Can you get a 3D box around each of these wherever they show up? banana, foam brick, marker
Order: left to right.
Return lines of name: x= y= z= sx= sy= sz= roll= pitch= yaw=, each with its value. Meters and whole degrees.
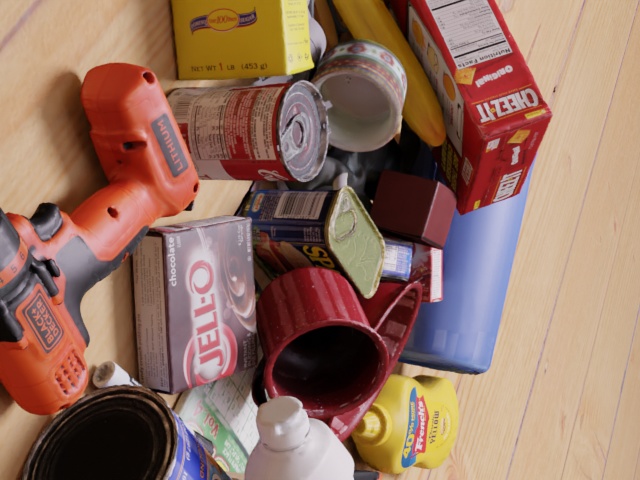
marker: x=-0.109 y=0.119 z=0.722 sx=0.121 sy=0.020 sz=0.020 roll=50 pitch=49 yaw=-42
banana: x=0.050 y=-0.165 z=0.901 sx=0.198 sy=0.037 sz=0.069 roll=58 pitch=21 yaw=-1
foam brick: x=0.081 y=-0.026 z=0.923 sx=0.078 sy=0.053 sz=0.051 roll=20 pitch=86 yaw=-69

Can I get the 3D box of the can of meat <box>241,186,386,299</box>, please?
can of meat: x=-0.006 y=0.001 z=0.855 sx=0.102 sy=0.084 sz=0.057 roll=55 pitch=46 yaw=-49

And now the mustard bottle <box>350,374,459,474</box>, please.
mustard bottle: x=0.078 y=0.181 z=1.055 sx=0.191 sy=0.058 sz=0.096 roll=15 pitch=83 yaw=-61

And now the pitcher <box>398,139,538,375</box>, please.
pitcher: x=0.132 y=0.007 z=1.078 sx=0.145 sy=0.149 sz=0.243 roll=158 pitch=-56 yaw=-73

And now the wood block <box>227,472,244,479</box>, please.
wood block: x=-0.054 y=0.277 z=0.759 sx=0.090 sy=0.090 sz=0.206 roll=29 pitch=71 yaw=-58

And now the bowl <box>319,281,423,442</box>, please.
bowl: x=0.026 y=0.096 z=0.917 sx=0.162 sy=0.055 sz=0.162 roll=-53 pitch=161 yaw=-28

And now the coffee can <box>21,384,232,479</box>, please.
coffee can: x=-0.104 y=0.170 z=0.663 sx=0.140 sy=0.103 sz=0.102 roll=61 pitch=41 yaw=-44

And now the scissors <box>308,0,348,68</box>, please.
scissors: x=-0.006 y=-0.245 z=0.910 sx=0.096 sy=0.016 sz=0.202 roll=-50 pitch=134 yaw=-51

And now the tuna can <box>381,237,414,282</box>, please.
tuna can: x=0.038 y=0.015 z=0.937 sx=0.086 sy=0.086 sz=0.034 roll=14 pitch=82 yaw=-61

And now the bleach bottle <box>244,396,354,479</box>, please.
bleach bottle: x=-0.005 y=0.214 z=0.676 sx=0.102 sy=0.068 sz=0.251 roll=-44 pitch=130 yaw=-47

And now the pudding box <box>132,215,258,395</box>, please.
pudding box: x=-0.086 y=0.043 z=0.744 sx=0.089 sy=0.039 sz=0.113 roll=-13 pitch=101 yaw=-53

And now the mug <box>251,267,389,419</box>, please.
mug: x=-0.011 y=0.082 z=0.806 sx=0.093 sy=0.117 sz=0.081 roll=30 pitch=21 yaw=-29

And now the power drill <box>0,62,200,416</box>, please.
power drill: x=-0.151 y=-0.021 z=0.613 sx=0.187 sy=0.057 sz=0.184 roll=-57 pitch=143 yaw=-39

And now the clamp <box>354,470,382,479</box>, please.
clamp: x=0.003 y=0.261 z=0.941 sx=0.209 sy=0.036 sz=0.164 roll=-52 pitch=135 yaw=-51

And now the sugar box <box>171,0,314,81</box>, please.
sugar box: x=-0.059 y=-0.200 z=0.731 sx=0.048 sy=0.093 sz=0.176 roll=-29 pitch=117 yaw=-58

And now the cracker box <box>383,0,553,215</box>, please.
cracker box: x=0.121 y=-0.153 z=0.943 sx=0.164 sy=0.072 sz=0.214 roll=87 pitch=-18 yaw=-70

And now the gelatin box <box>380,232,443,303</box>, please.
gelatin box: x=0.069 y=0.019 z=0.992 sx=0.030 sy=0.089 sz=0.073 roll=-4 pitch=95 yaw=-59

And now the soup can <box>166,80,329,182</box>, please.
soup can: x=-0.054 y=-0.075 z=0.739 sx=0.068 sy=0.102 sz=0.068 roll=-7 pitch=98 yaw=-62
